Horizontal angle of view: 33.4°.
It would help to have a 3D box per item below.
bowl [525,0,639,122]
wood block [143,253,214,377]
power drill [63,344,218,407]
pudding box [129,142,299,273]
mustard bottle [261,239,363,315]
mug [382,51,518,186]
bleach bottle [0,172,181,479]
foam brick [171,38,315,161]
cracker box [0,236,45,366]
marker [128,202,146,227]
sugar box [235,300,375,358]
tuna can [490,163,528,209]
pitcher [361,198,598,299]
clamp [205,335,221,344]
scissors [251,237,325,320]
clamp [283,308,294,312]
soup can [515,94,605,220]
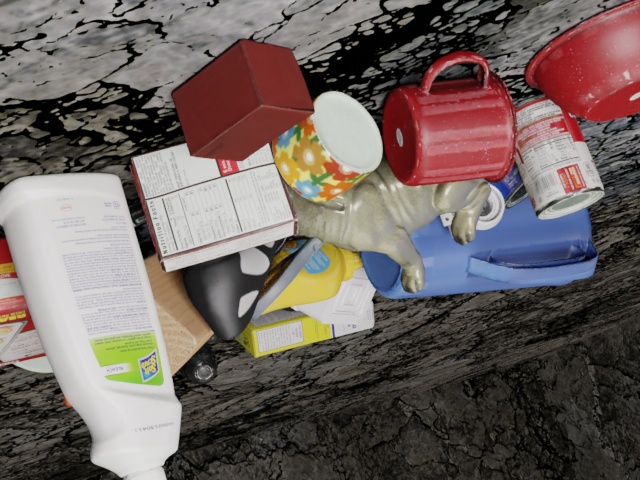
[{"bbox_3d":[0.258,-0.144,0.898,0.162,0.055,0.162,-17,165,-5],"label":"bowl"},{"bbox_3d":[-0.147,0.072,0.975,0.090,0.091,0.206,-47,180,10],"label":"wood block"},{"bbox_3d":[-0.227,0.156,1.320,0.187,0.057,0.185,-9,-170,-16],"label":"power drill"},{"bbox_3d":[-0.082,-0.034,0.832,0.113,0.090,0.039,-16,165,-7],"label":"pudding box"},{"bbox_3d":[-0.034,0.036,1.159,0.191,0.058,0.096,-10,-151,-33],"label":"mustard bottle"},{"bbox_3d":[0.102,-0.096,0.850,0.081,0.093,0.117,-8,132,-17],"label":"mug"},{"bbox_3d":[-0.169,0.075,0.808,0.102,0.251,0.068,-6,161,-38],"label":"bleach bottle"},{"bbox_3d":[-0.053,-0.094,0.725,0.078,0.051,0.052,-29,161,37],"label":"foam brick"},{"bbox_3d":[-0.298,0.062,0.974,0.164,0.072,0.214,-11,165,-22],"label":"cracker box"},{"bbox_3d":[-0.122,-0.038,0.914,0.121,0.020,0.020,-22,165,18],"label":"marker"},{"bbox_3d":[-0.023,0.109,1.455,0.176,0.048,0.093,-10,-164,-19],"label":"sugar box"},{"bbox_3d":[0.210,-0.071,1.099,0.086,0.034,0.086,-36,165,-12],"label":"tuna can"},{"bbox_3d":[0.177,0.003,1.185,0.242,0.145,0.149,-7,163,-27],"label":"pitcher"},{"bbox_3d":[-0.188,0.106,1.276,0.165,0.036,0.209,10,-168,28],"label":"clamp"},{"bbox_3d":[-0.007,0.001,1.051,0.201,0.016,0.096,-48,-171,-15],"label":"scissors"},{"bbox_3d":[-0.040,0.071,1.375,0.120,0.039,0.171,-23,164,17],"label":"clamp"},{"bbox_3d":[0.217,-0.078,0.997,0.068,0.102,0.068,-17,165,-5],"label":"soup can"}]
